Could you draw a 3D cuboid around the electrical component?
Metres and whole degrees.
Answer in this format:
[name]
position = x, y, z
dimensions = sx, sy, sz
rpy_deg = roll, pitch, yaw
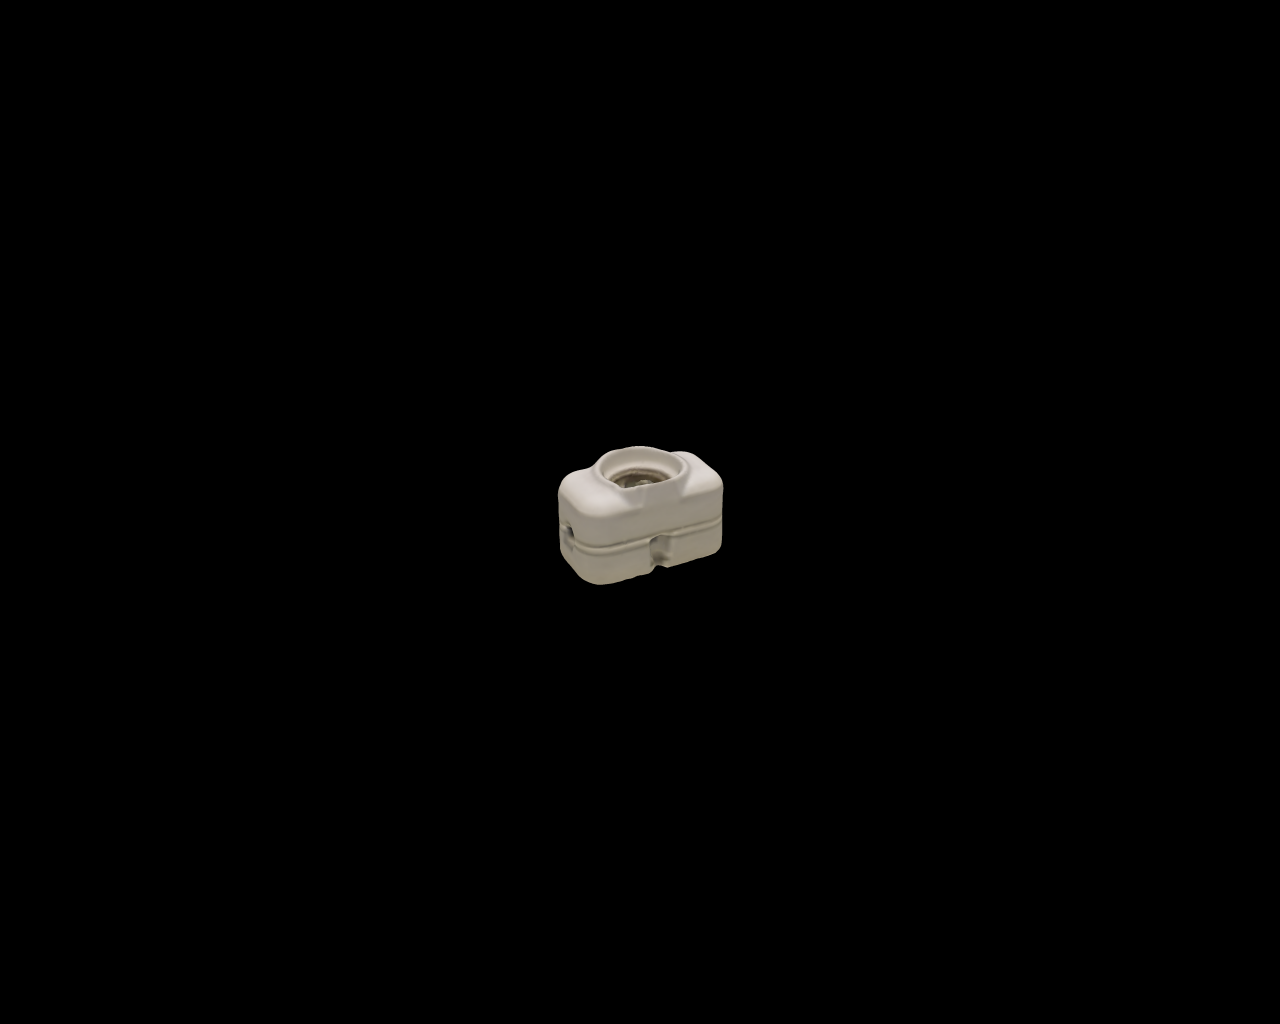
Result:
[electrical component]
position = 0.001, -0.003, 0.650
dimensions = 0.095, 0.059, 0.054
rpy_deg = -13, 32, -22
